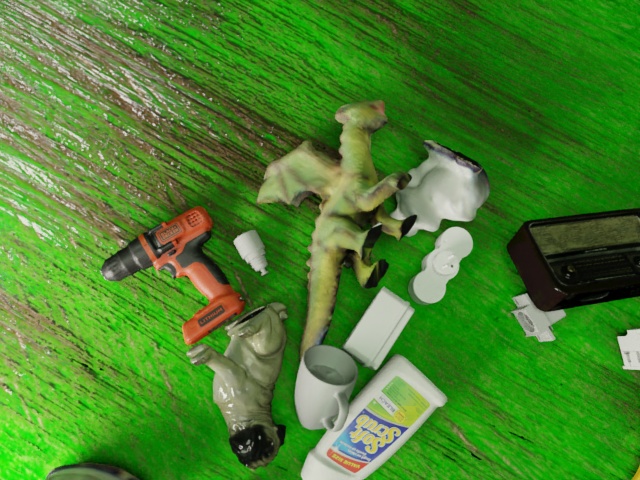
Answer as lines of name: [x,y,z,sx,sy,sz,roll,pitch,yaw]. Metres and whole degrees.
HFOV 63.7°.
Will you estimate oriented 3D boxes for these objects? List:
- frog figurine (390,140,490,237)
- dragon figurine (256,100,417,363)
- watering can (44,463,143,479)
frog figurine: [0.194,-0.069,0.846,0.139,0.157,0.123,34,21,24]
dragon figurine: [0.002,-0.041,0.807,0.245,0.410,0.121,34,1,28]
watering can: [-0.352,0.352,0.624,0.348,0.104,0.225,17,5,0]
